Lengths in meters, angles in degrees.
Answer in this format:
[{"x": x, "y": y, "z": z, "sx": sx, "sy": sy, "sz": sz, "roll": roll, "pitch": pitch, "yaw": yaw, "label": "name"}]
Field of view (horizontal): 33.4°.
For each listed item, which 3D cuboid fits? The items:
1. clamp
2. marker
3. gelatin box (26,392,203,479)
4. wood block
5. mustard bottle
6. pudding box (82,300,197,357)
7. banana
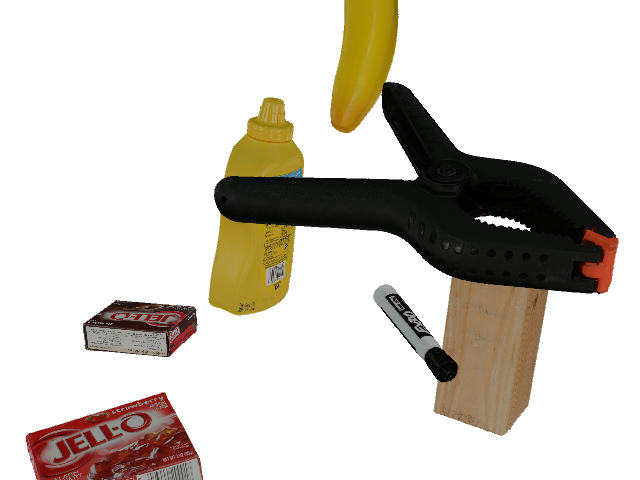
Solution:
[{"x": 0.057, "y": -0.020, "z": 0.580, "sx": 0.164, "sy": 0.036, "sz": 0.210, "roll": -30, "pitch": 44, "yaw": -32, "label": "clamp"}, {"x": 0.073, "y": 0.071, "z": 0.822, "sx": 0.020, "sy": 0.020, "sz": 0.121, "roll": 0, "pitch": 27, "yaw": -23, "label": "marker"}, {"x": -0.121, "y": 0.129, "z": 0.625, "sx": 0.089, "sy": 0.030, "sz": 0.073, "roll": -14, "pitch": 27, "yaw": -18, "label": "gelatin box"}, {"x": 0.197, "y": 0.101, "z": 1.209, "sx": 0.090, "sy": 0.206, "sz": 0.090, "roll": 16, "pitch": 24, "yaw": 25, "label": "wood block"}, {"x": -0.054, "y": -0.034, "z": 0.964, "sx": 0.058, "sy": 0.192, "sz": 0.096, "roll": 20, "pitch": 23, "yaw": 27, "label": "mustard bottle"}, {"x": -0.219, "y": 0.107, "z": 1.300, "sx": 0.114, "sy": 0.039, "sz": 0.090, "roll": 1, "pitch": 15, "yaw": 16, "label": "pudding box"}, {"x": 0.020, "y": -0.173, "z": 0.742, "sx": 0.070, "sy": 0.198, "sz": 0.037, "roll": -17, "pitch": -13, "yaw": 10, "label": "banana"}]
